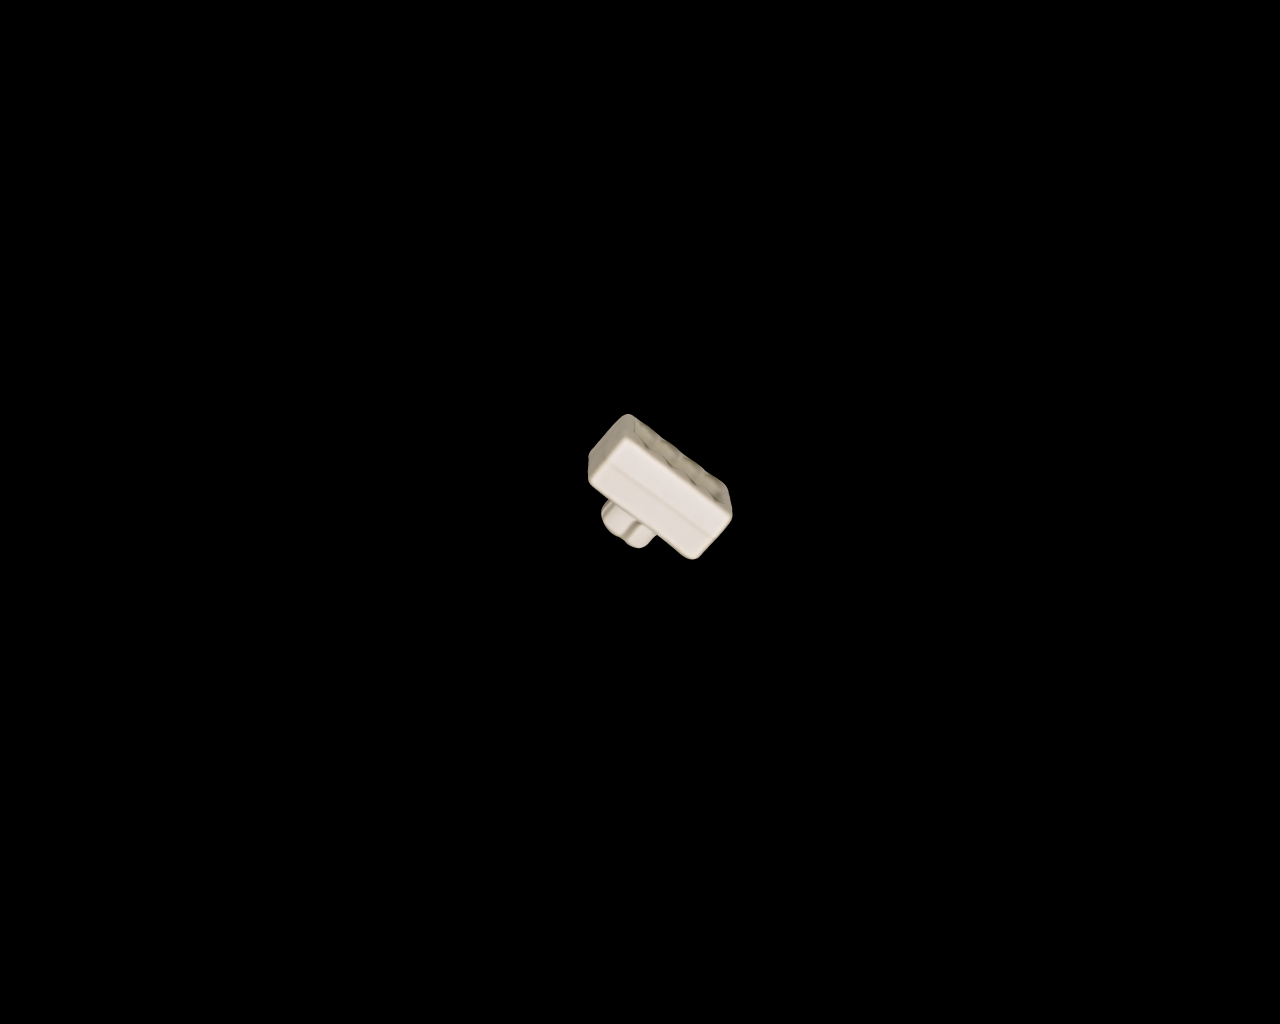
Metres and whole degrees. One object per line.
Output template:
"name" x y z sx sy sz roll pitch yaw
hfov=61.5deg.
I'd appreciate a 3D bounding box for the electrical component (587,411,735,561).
"electrical component" 0.001 -0.003 0.650 0.083 0.075 0.047 36 19 -15
